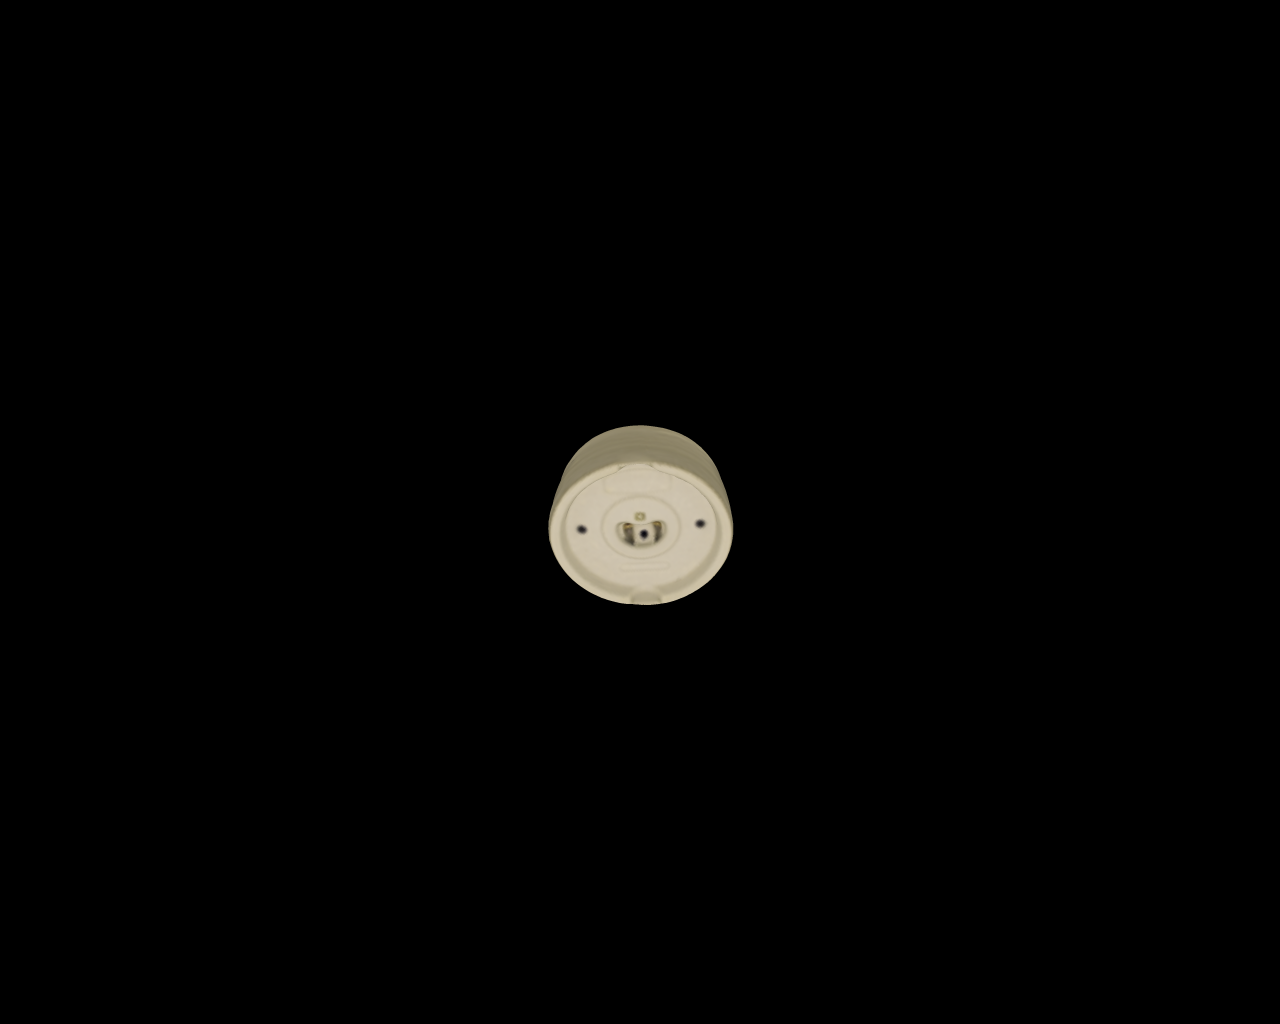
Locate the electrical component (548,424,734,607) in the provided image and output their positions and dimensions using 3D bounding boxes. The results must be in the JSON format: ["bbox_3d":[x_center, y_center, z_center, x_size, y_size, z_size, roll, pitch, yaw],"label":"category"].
[{"bbox_3d":[0.001,-0.003,0.650,0.108,0.108,0.060,0,36,0],"label":"electrical component"}]
